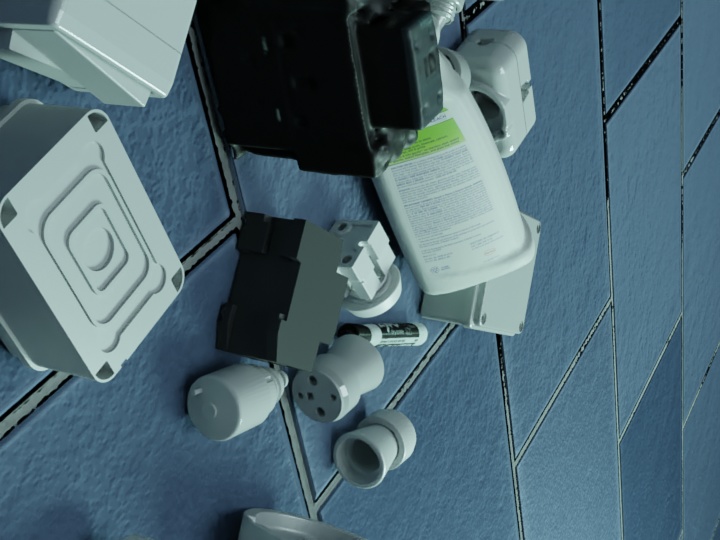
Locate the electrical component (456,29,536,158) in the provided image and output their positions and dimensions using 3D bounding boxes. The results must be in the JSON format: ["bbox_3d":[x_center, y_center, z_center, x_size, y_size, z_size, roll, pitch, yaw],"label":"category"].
[{"bbox_3d":[0.107,-0.143,0.893,0.059,0.054,0.095,-53,141,-40],"label":"electrical component"}]

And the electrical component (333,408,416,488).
[{"bbox_3d":[0.012,0.134,0.814,0.055,0.045,0.045,-28,122,-56],"label":"electrical component"}]

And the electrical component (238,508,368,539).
[{"bbox_3d":[-0.033,0.201,0.695,0.108,0.108,0.060,24,83,-60],"label":"electrical component"}]

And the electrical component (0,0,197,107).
[{"bbox_3d":[-0.123,-0.112,0.487,0.096,0.062,0.061,29,73,-59],"label":"electrical component"}]

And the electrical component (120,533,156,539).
[{"bbox_3d":[-0.131,0.186,0.564,0.057,0.058,0.078,-16,111,-62],"label":"electrical component"}]

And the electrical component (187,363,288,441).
[{"bbox_3d":[-0.071,0.076,0.656,0.078,0.040,0.040,-18,114,-58],"label":"electrical component"}]

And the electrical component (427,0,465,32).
[{"bbox_3d":[0.061,-0.202,0.816,0.035,0.035,0.061,29,76,-59],"label":"electrical component"}]

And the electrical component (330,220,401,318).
[{"bbox_3d":[0.000,0.000,0.755,0.066,0.048,0.055,-60,137,-32],"label":"electrical component"}]

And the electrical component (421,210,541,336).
[{"bbox_3d":[0.106,-0.003,0.929,0.109,0.056,0.108,14,86,-61],"label":"electrical component"}]

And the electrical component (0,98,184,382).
[{"bbox_3d":[-0.139,-0.013,0.491,0.078,0.057,0.113,-57,143,-36],"label":"electrical component"}]

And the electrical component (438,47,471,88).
[{"bbox_3d":[0.054,-0.146,0.807,0.055,0.045,0.045,-4,102,-61],"label":"electrical component"}]

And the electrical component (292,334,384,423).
[{"bbox_3d":[-0.015,0.076,0.749,0.055,0.045,0.045,-35,128,-51],"label":"electrical component"}]
